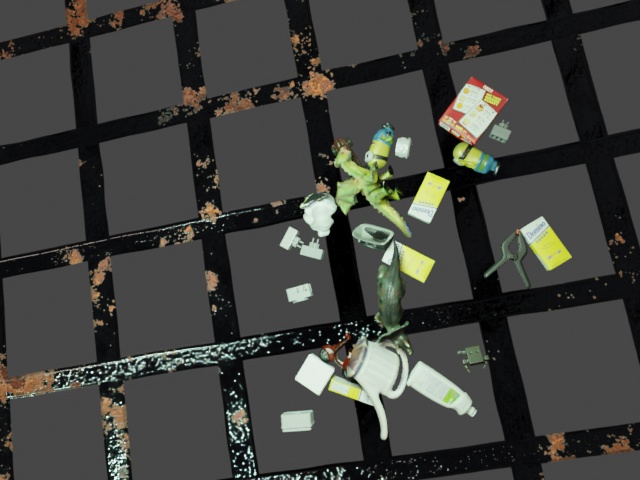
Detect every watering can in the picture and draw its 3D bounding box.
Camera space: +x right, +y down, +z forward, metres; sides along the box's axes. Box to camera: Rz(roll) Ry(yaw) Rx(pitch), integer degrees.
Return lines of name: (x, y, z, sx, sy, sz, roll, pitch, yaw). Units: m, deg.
watering can: (0.193, 0.484, 1.784, 0.224, 0.102, 0.356, 28, 51, -5)

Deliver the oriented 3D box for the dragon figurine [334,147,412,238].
dragon figurine: (0.175, -0.167, 1.958, 0.241, 0.124, 0.408, -17, 98, 32)

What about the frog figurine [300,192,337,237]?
frog figurine: (0.006, -0.100, 1.989, 0.138, 0.124, 0.157, -29, 115, -4)
